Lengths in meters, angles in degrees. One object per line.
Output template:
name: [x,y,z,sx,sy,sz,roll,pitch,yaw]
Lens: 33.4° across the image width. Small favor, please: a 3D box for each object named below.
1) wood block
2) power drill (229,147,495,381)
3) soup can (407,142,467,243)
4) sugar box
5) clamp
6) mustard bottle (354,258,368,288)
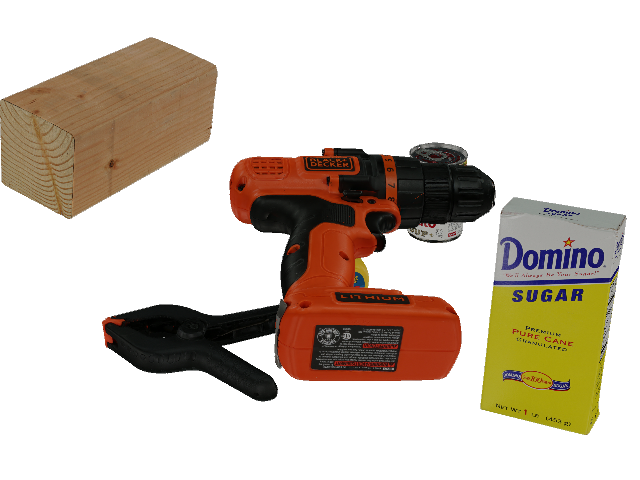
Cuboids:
wood block: [-0.198,-0.114,1.024,0.090,0.091,0.205,26,37,21]
power drill: [0.036,0.008,0.679,0.184,0.057,0.187,-1,35,-5]
soup can: [0.137,-0.057,1.263,0.068,0.102,0.068,0,27,0]
sugar box: [0.184,0.060,0.852,0.093,0.176,0.048,10,23,23]
clamp: [-0.101,0.083,0.931,0.171,0.039,0.120,12,27,14]
mustard bottle: [0.013,0.066,1.354,0.096,0.192,0.058,-4,25,-20]
